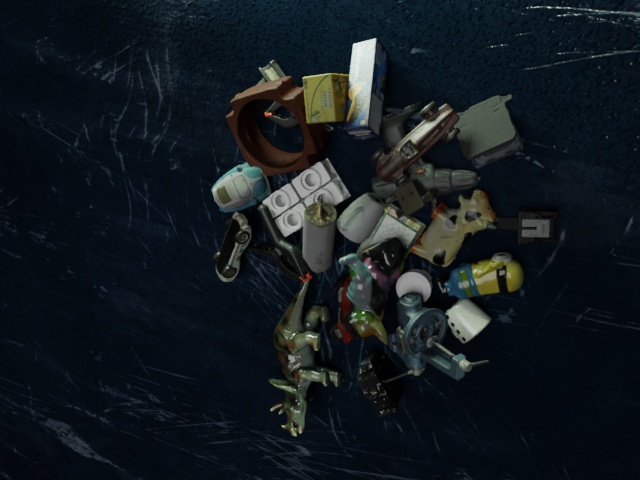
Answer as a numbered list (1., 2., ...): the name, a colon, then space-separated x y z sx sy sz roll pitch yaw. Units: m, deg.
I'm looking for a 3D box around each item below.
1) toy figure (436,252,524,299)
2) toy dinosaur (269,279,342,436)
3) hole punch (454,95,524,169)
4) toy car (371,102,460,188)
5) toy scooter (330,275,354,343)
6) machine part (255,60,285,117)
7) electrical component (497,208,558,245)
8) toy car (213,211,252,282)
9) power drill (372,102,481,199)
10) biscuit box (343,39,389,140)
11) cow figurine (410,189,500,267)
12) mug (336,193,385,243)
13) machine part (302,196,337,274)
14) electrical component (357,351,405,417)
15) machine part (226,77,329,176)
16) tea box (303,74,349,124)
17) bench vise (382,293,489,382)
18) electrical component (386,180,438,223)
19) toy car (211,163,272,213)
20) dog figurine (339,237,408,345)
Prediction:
1. toy figure: 0.351 0.085 1.174 0.180 0.082 0.089 -22 107 21
2. toy dinosaur: -0.060 0.283 1.384 0.192 0.131 0.404 -6 96 23
3. hole punch: 0.344 -0.217 1.100 0.142 0.092 0.116 -23 65 29
4. toy car: 0.194 -0.193 1.097 0.202 0.053 0.089 -41 88 27
5. toy scooter: 0.096 0.176 1.307 0.135 0.075 0.183 12 112 19
6. machine part: -0.135 -0.355 1.280 0.139 0.039 0.084 -40 95 24
7. electrical component: 0.433 -0.031 1.125 0.119 0.048 0.074 5 105 20
8. toy car: -0.226 0.019 1.393 0.074 0.056 0.201 49 127 36
9. power drill: 0.211 -0.188 1.164 0.232 0.086 0.207 -13 107 28
10. biscuit box: 0.097 -0.317 1.132 0.063 0.059 0.202 -1 75 33
11. cow figurine: 0.298 -0.025 1.162 0.127 0.085 0.194 34 118 9
12. mug: 0.091 -0.058 1.228 0.081 0.109 0.107 50 115 27
13. machine part: -0.003 -0.004 1.257 0.079 0.079 0.243 23 140 15
14. electrical component: 0.146 0.343 1.309 0.058 0.115 0.134 -28 94 24
15. machine part: -0.095 -0.257 1.229 0.201 0.087 0.201 -6 122 33
16. tea box: 0.030 -0.302 1.150 0.068 0.169 0.098 0 106 23
17. bench vise: 0.239 0.240 1.184 0.241 0.129 0.223 31 126 52
18. electrical component: 0.200 -0.082 1.146 0.102 0.045 0.078 -39 73 37
19. toy car: -0.212 -0.125 1.338 0.162 0.103 0.109 -20 95 24
20. dog figurine: 0.130 0.120 1.215 0.192 0.108 0.219 -20 93 -2
